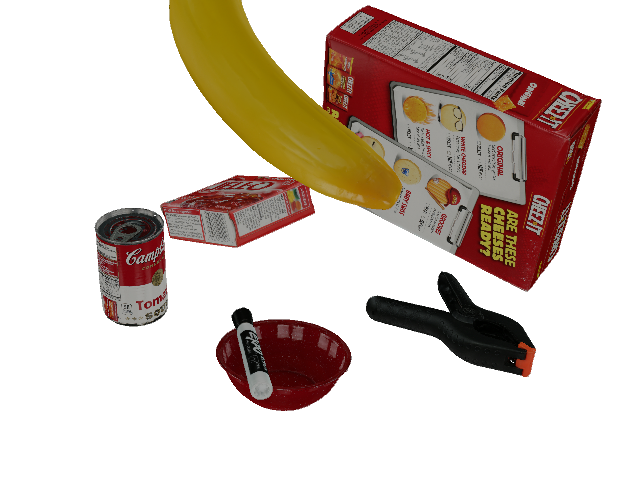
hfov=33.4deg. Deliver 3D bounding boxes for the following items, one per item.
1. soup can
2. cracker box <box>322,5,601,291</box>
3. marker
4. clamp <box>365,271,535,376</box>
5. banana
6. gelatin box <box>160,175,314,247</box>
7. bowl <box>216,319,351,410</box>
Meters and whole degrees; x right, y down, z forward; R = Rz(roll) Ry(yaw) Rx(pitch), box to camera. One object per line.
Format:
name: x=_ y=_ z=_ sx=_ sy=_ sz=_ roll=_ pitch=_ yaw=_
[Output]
soup can: x=-0.190 y=0.028 z=1.081 sx=0.068 sy=0.102 sz=0.068 roll=1 pitch=31 yaw=-1
cracker box: x=0.104 y=-0.078 z=0.873 sx=0.214 sy=0.164 sz=0.072 roll=27 pitch=50 yaw=22
marker: x=-0.061 y=0.095 z=0.928 sx=0.020 sy=0.020 sz=0.121 roll=0 pitch=29 yaw=-14
clamp: x=0.143 y=0.078 z=1.046 sx=0.172 sy=0.039 sz=0.120 roll=26 pitch=38 yaw=31
banana: x=-0.030 y=-0.087 z=0.519 sx=0.069 sy=0.198 sz=0.037 roll=-19 pitch=-30 yaw=-12
gelatin box: x=-0.060 y=-0.023 z=0.766 sx=0.073 sy=0.030 sz=0.089 roll=-24 pitch=20 yaw=-36
bowl: x=-0.045 y=0.156 z=1.280 sx=0.162 sy=0.055 sz=0.162 roll=2 pitch=25 yaw=-1
